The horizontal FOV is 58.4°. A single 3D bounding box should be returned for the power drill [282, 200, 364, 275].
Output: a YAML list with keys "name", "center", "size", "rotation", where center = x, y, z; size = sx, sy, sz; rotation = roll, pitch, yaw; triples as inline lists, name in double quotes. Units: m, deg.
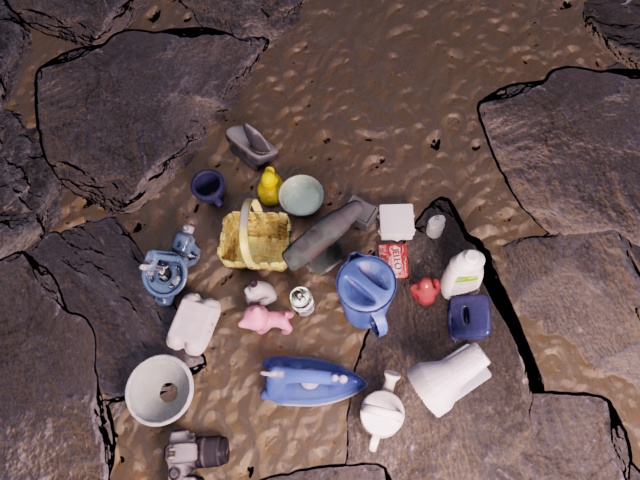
- name: "power drill"
  center: [0.013, 0.005, 1.428]
  size: [0.230, 0.208, 0.075]
  rotation: [-36, 71, -10]

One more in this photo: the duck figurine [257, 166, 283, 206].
- name: "duck figurine"
  center: [-0.137, -0.150, 1.561]
  size: [0.077, 0.086, 0.104]
  rotation: [0, 69, 4]

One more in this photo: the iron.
- name: "iron"
  center: [-0.016, 0.326, 1.345]
  size: [0.258, 0.141, 0.118]
  rotation: [1, 69, 4]

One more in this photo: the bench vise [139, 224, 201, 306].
- name: "bench vise"
  center: [-0.388, 0.045, 1.432]
  size: [0.121, 0.220, 0.207]
  rotation: [2, 70, 5]

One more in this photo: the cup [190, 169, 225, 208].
- name: "cup"
  center: [-0.289, -0.123, 1.556]
  size: [0.092, 0.095, 0.117]
  rotation: [-32, 71, -8]

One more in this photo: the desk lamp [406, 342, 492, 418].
- name: "desk lamp"
  center: [0.296, 0.305, 1.296]
  size: [0.203, 0.214, 0.117]
  rotation: [-32, 71, -8]

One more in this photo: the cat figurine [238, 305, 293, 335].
- name: "cat figurine"
  center: [-0.134, 0.193, 1.415]
  size: [0.127, 0.118, 0.067]
  rotation: [-3, 69, 2]

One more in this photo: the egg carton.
- name: "egg carton"
  center: [-0.317, 0.212, 1.445]
  size: [0.107, 0.069, 0.150]
  rotation: [15, 71, 9]

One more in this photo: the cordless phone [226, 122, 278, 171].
- name: "cordless phone"
  center: [-0.195, -0.285, 1.562]
  size: [0.147, 0.185, 0.094]
  rotation: [35, 75, 15]

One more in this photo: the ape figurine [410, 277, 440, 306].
- name: "ape figurine"
  center: [0.264, 0.120, 1.432]
  size: [0.077, 0.092, 0.076]
  rotation: [4, 70, 5]

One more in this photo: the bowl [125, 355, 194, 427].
- name: "bowl"
  center: [-0.379, 0.368, 1.388]
  size: [0.167, 0.075, 0.167]
  rotation: [-1, 69, 3]

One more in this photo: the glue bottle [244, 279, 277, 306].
- name: "glue bottle"
  center: [-0.153, 0.127, 1.412]
  size: [0.078, 0.173, 0.037]
  rotation: [-27, 70, -6]

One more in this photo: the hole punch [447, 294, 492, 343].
- name: "hole punch"
  center: [0.363, 0.191, 1.400]
  size: [0.101, 0.091, 0.108]
  rotation: [0, 69, 4]

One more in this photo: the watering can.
- name: "watering can"
  center: [0.139, 0.383, 1.287]
  size: [0.101, 0.194, 0.173]
  rotation: [-6, 69, 2]

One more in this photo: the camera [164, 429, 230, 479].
- name: "camera"
  center: [-0.281, 0.507, 1.316]
  size: [0.136, 0.101, 0.143]
  rotation: [-5, 69, 2]
